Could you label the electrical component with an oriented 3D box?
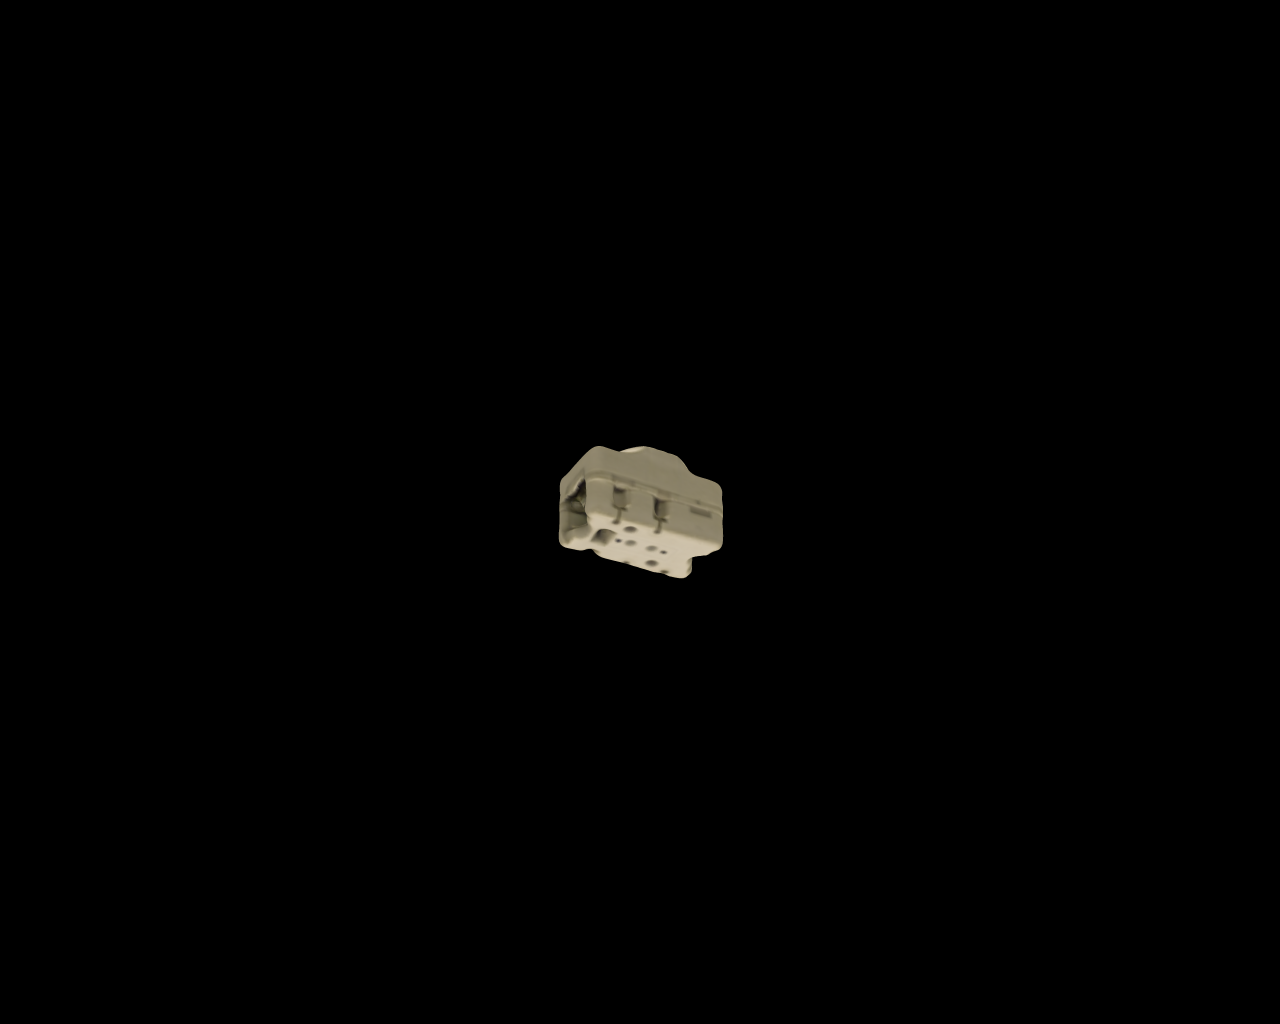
[{"bbox_3d":[0.001,-0.003,0.650,0.089,0.056,0.050,17,-36,-24],"label":"electrical component"}]
